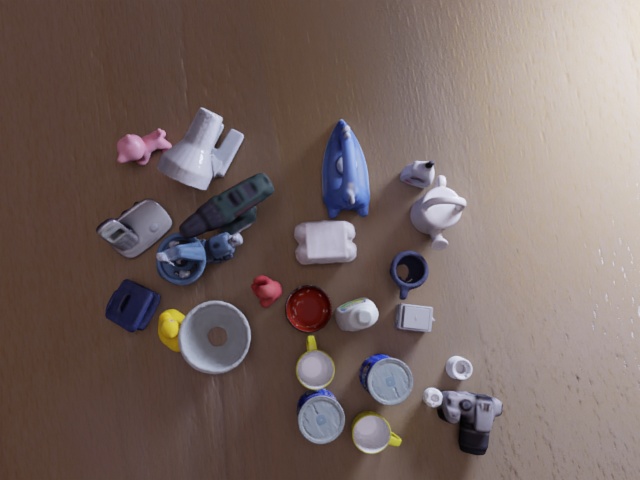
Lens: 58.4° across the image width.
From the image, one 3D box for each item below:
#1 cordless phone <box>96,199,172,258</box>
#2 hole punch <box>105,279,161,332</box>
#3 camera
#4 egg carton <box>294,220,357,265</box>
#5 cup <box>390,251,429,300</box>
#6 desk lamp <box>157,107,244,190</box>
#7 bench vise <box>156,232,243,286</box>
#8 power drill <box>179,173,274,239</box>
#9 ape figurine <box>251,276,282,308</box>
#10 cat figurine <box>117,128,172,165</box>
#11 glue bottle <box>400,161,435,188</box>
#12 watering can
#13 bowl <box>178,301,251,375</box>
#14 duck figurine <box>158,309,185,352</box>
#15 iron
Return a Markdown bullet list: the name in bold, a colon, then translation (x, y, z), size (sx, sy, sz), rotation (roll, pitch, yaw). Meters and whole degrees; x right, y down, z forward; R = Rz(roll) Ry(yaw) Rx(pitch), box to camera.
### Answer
- **cordless phone**: translation (-0.427, -0.035, 1.308), size (0.148, 0.185, 0.094), rotation (-43, 88, -8)
- **hole punch**: translation (-0.441, 0.154, 1.332), size (0.101, 0.091, 0.109), rotation (26, 82, -1)
- **camera**: translation (0.354, 0.432, 1.352), size (0.143, 0.100, 0.137), rotation (8, 83, -3)
- **egg carton**: translation (0.013, 0.005, 1.394), size (0.150, 0.069, 0.107), rotation (-4, 83, -5)
- **cup**: translation (0.205, 0.089, 1.385), size (0.091, 0.095, 0.118), rotation (13, 82, -2)
- **desk lamp**: translation (-0.274, -0.208, 1.326), size (0.118, 0.213, 0.203), rotation (26, 82, 0)
- **bench vise**: translation (-0.287, 0.018, 1.294), size (0.207, 0.219, 0.121), rotation (-38, 87, -7)
- **power drill**: translation (-0.208, -0.063, 1.316), size (0.230, 0.208, 0.075), rotation (-36, 87, -7)
- **ape figurine**: translation (-0.128, 0.122, 1.358), size (0.076, 0.092, 0.078), rotation (2, 83, -4)
- **cat figurine**: translation (-0.427, -0.228, 1.365), size (0.128, 0.117, 0.067), rotation (-30, 86, -7)
- **glue bottle**: translation (0.246, -0.166, 1.379), size (0.078, 0.173, 0.037), rotation (15, 82, -2)
- **watering can**: translation (0.287, -0.067, 1.360), size (0.101, 0.194, 0.173), rotation (-17, 85, -6)
- **bowl**: translation (-0.244, 0.227, 1.346), size (0.167, 0.074, 0.167), rotation (1, 83, -4)
- **duck figurine**: translation (-0.343, 0.212, 1.335), size (0.077, 0.086, 0.104), rotation (-24, 85, -6)
- **iron**: translation (0.064, -0.187, 1.384), size (0.118, 0.141, 0.258), rotation (-4, 83, -4)
